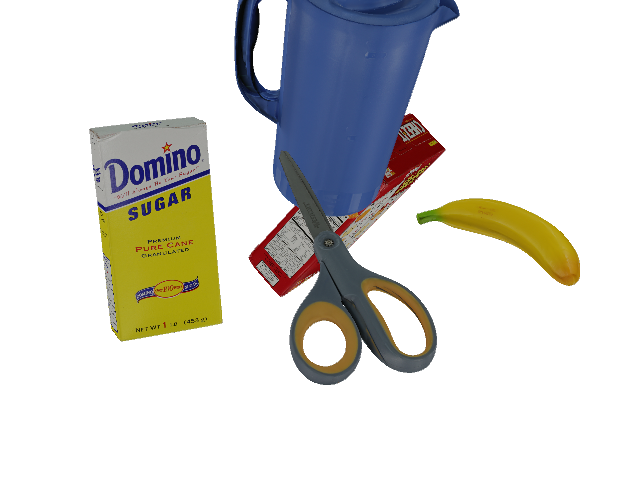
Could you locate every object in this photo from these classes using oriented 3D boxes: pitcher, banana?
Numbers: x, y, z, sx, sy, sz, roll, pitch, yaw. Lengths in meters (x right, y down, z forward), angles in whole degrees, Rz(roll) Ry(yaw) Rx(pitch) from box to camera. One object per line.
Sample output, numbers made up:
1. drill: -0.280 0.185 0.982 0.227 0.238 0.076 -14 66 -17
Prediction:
1. pitcher: 0.012 -0.141 0.973 0.149 0.243 0.144 39 51 24
2. banana: 0.186 -0.004 1.037 0.069 0.037 0.198 -39 38 -24

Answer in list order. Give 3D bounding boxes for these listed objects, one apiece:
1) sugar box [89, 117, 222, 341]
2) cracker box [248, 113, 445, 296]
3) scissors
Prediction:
1. sugar box: -0.137 -0.011 0.897 0.093 0.176 0.048 -10 18 -20
2. cracker box: 0.029 -0.044 1.264 0.214 0.072 0.163 -47 -8 34
3. scissors: -0.007 0.018 0.680 0.096 0.016 0.202 -28 53 -21
